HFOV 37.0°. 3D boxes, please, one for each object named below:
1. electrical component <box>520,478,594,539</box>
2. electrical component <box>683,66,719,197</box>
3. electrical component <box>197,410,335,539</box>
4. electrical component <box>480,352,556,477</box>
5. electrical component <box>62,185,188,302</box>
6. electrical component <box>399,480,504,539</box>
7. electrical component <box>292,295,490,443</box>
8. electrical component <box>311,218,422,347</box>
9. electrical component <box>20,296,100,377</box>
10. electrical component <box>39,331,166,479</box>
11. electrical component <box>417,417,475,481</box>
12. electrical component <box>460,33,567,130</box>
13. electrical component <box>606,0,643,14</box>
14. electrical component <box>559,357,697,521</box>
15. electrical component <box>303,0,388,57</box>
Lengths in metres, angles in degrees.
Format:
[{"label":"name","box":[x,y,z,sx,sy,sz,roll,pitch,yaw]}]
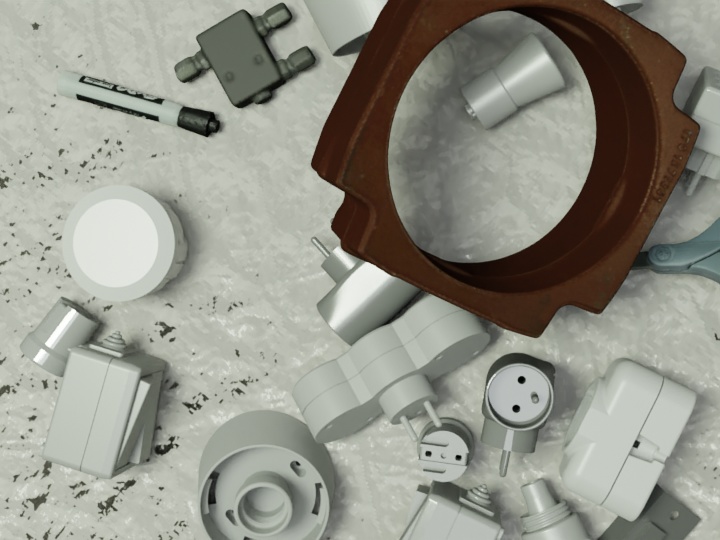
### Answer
[{"label":"electrical component","box":[0.129,0.173,0.729,0.048,0.048,0.062,-24,81,6]},{"label":"electrical component","box":[0.232,-0.085,0.707,0.047,0.065,0.076,23,117,6]},{"label":"electrical component","box":[-0.067,0.155,0.754,0.099,0.064,0.099,0,101,-2]},{"label":"electrical component","box":[0.102,0.097,0.714,0.043,0.077,0.079,11,92,7]},{"label":"electrical component","box":[-0.164,-0.018,0.759,0.080,0.051,0.080,0,90,7]},{"label":"electrical component","box":[0.056,0.184,0.728,0.061,0.062,0.096,25,93,6]},{"label":"electrical component","box":[0.028,0.079,0.725,0.138,0.052,0.073,-33,66,6]},{"label":"electrical component","box":[0.000,0.000,0.742,0.077,0.044,0.079,-43,85,8]},{"label":"electrical component","box":[-0.214,0.047,0.772,0.040,0.040,0.046,36,88,5]},{"label":"electrical component","box":[-0.174,0.092,0.755,0.061,0.062,0.096,16,92,7]},{"label":"electrical component","box":[0.058,0.123,0.735,0.040,0.046,0.040,0,90,7]},{"label":"electrical component","box":[0.102,-0.125,0.733,0.065,0.044,0.044,-33,87,11]},{"label":"electrical component","box":[0.164,-0.189,0.706,0.043,0.077,0.079,-12,89,7]},{"label":"electrical component","box":[0.174,0.109,0.718,0.059,0.054,0.095,26,93,6]},{"label":"electrical component","box":[0.012,-0.183,0.715,0.099,0.099,0.064,-21,93,6]}]
